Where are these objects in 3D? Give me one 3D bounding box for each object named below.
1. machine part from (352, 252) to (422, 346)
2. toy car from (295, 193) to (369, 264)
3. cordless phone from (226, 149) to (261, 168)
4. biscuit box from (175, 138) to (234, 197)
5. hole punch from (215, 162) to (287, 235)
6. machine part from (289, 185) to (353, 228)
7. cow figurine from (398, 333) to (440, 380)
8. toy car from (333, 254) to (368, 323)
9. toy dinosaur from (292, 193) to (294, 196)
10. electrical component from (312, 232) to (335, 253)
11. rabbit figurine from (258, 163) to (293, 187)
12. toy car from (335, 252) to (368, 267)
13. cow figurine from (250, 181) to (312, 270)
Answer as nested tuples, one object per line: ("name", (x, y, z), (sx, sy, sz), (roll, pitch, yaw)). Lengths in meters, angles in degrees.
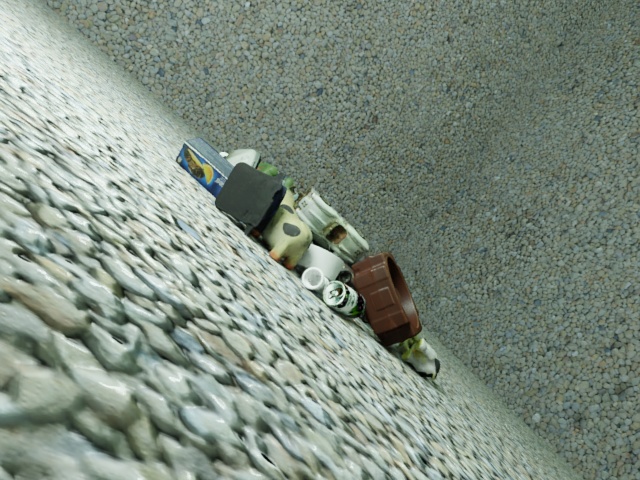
("machine part", (0.153, 0.134, 1.229), (0.201, 0.087, 0.201), (68, 17, 9))
("toy car", (0.030, -0.027, 1.257), (0.201, 0.073, 0.056), (42, 21, -16))
("cordless phone", (-0.259, -0.208, 1.410), (0.184, 0.088, 0.147), (29, 48, -14))
("biscuit box", (-0.224, -0.140, 1.196), (0.203, 0.059, 0.063), (41, 30, 8))
("hole punch", (-0.131, -0.080, 1.088), (0.116, 0.142, 0.092), (30, -6, 21))
("machine part", (0.010, -0.052, 1.375), (0.243, 0.079, 0.079), (43, 2, -16))
("cow figurine", (0.239, 0.268, 1.281), (0.098, 0.068, 0.167), (47, 5, -4))
("toy car", (0.076, 0.112, 1.270), (0.202, 0.053, 0.089), (59, 0, -29))
("toy dinosaur", (-0.081, -0.037, 1.413), (0.472, 0.105, 0.198), (48, 13, 28))
("electrical component", (-0.002, -0.003, 1.308), (0.102, 0.045, 0.078), (48, 19, -6))
("rabbit figurine", (-0.163, -0.162, 1.738), (0.121, 0.159, 0.170), (-87, 158, -53))
("toy car", (0.077, 0.085, 1.505), (0.103, 0.161, 0.109), (-5, 26, -13))
("cow figurine", (-0.080, -0.040, 1.125), (0.085, 0.127, 0.195), (43, 3, -44))
